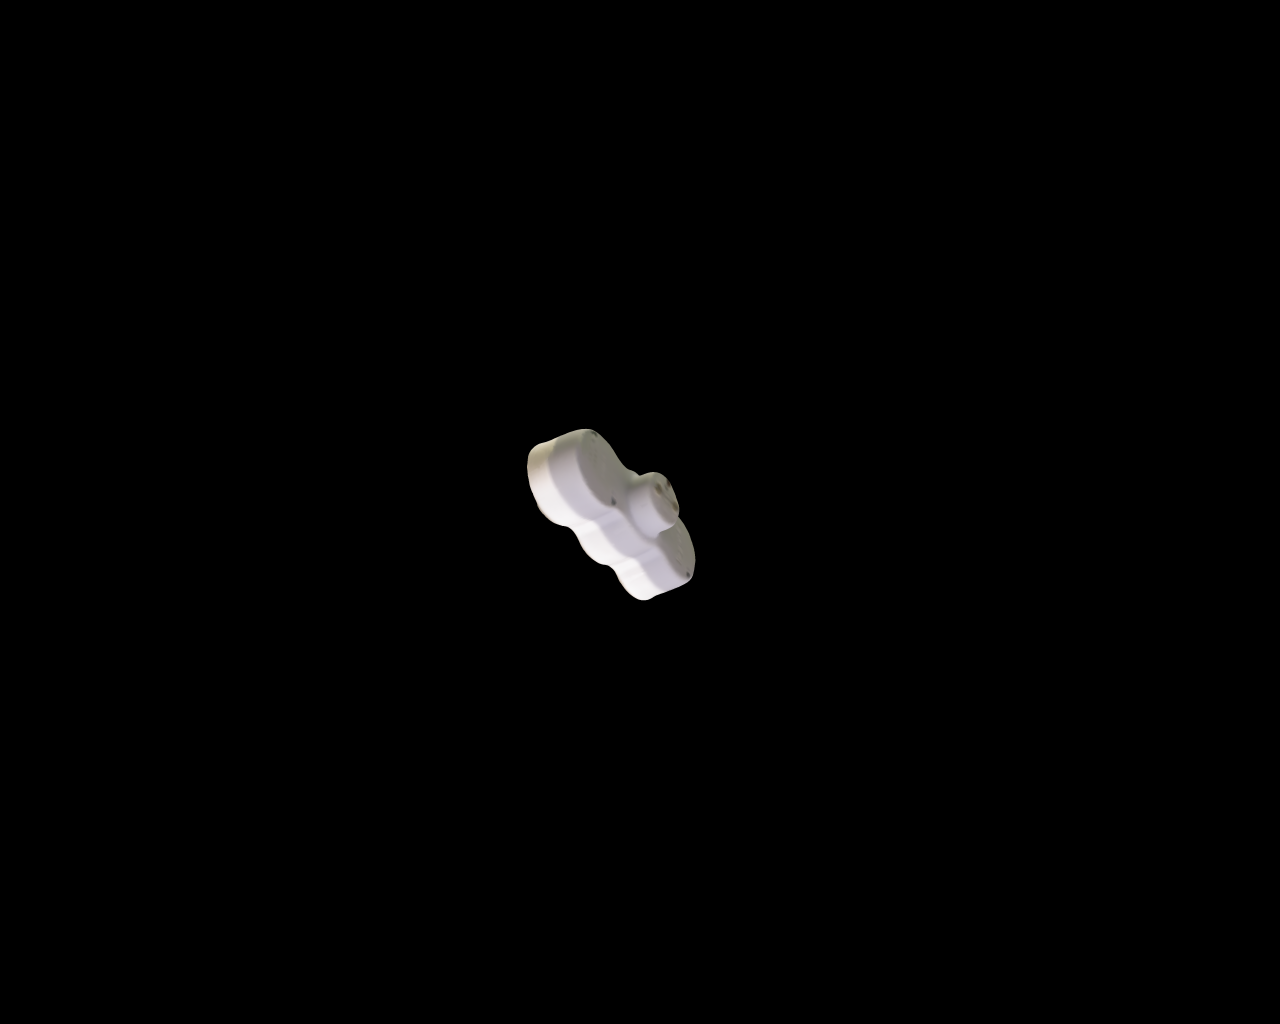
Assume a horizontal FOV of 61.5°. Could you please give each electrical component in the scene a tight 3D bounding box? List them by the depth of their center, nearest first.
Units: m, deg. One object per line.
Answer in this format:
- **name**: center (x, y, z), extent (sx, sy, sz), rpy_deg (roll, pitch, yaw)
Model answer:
- **electrical component**: center (0.001, -0.003, 0.650), extent (0.073, 0.052, 0.138), rpy_deg (-22, -45, 24)
